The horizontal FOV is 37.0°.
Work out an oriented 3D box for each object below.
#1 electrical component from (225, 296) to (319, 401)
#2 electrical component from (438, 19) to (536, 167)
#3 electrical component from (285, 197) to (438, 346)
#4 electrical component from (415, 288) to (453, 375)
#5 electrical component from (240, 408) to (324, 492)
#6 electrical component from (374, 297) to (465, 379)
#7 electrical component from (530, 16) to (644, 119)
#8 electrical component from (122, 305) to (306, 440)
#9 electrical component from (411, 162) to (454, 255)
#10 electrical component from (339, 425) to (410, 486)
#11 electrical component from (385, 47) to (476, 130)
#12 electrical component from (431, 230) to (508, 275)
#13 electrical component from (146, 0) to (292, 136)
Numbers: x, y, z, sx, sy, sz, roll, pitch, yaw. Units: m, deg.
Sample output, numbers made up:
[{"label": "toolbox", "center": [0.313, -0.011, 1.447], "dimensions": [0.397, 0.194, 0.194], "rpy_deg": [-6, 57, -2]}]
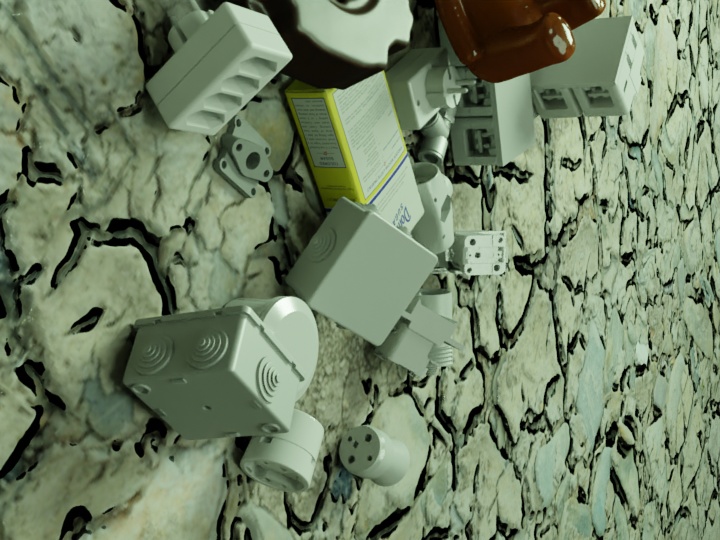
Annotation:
[{"label": "electrical component", "center": [-0.070, 0.058, 0.796], "dimensions": [0.080, 0.051, 0.080], "rpy_deg": [-9, 101, -58]}, {"label": "electrical component", "center": [0.126, -0.188, 1.085], "dimensions": [0.089, 0.062, 0.150], "rpy_deg": [-35, 122, -52]}, {"label": "electrical component", "center": [0.000, 0.000, 0.864], "dimensions": [0.100, 0.048, 0.099], "rpy_deg": [33, 92, -40]}, {"label": "electrical component", "center": [0.067, 0.061, 1.030], "dimensions": [0.043, 0.043, 0.081], "rpy_deg": [-15, 106, -58]}, {"label": "electrical component", "center": [-0.058, 0.136, 0.821], "dimensions": [0.055, 0.055, 0.047], "rpy_deg": [57, 42, -44]}, {"label": "electrical component", "center": [0.049, 0.061, 0.975], "dimensions": [0.081, 0.042, 0.063], "rpy_deg": [31, 85, -20]}, {"label": "electrical component", "center": [0.217, -0.211, 1.149], "dimensions": [0.061, 0.150, 0.089], "rpy_deg": [50, 52, -47]}, {"label": "electrical component", "center": [-0.096, 0.071, 0.710], "dimensions": [0.099, 0.100, 0.048], "rpy_deg": [56, 35, -46]}, {"label": "electrical component", "center": [0.065, -0.067, 1.015], "dimensions": [0.079, 0.043, 0.077], "rpy_deg": [-63, 145, -48]}, {"label": "electrical component", "center": [0.013, 0.164, 0.949], "dimensions": [0.055, 0.045, 0.045], "rpy_deg": [37, 61, -54]}, {"label": "electrical component", "center": [0.067, -0.165, 0.977], "dimensions": [0.083, 0.076, 0.047], "rpy_deg": [-49, 132, -46]}, {"label": "electrical component", "center": [0.112, -0.017, 1.065], "dimensions": [0.081, 0.064, 0.042], "rpy_deg": [-2, 97, -18]}, {"label": "electrical component", "center": [-0.102, -0.145, 0.710], "dimensions": [0.047, 0.083, 0.075], "rpy_deg": [0, 55, -59]}]
